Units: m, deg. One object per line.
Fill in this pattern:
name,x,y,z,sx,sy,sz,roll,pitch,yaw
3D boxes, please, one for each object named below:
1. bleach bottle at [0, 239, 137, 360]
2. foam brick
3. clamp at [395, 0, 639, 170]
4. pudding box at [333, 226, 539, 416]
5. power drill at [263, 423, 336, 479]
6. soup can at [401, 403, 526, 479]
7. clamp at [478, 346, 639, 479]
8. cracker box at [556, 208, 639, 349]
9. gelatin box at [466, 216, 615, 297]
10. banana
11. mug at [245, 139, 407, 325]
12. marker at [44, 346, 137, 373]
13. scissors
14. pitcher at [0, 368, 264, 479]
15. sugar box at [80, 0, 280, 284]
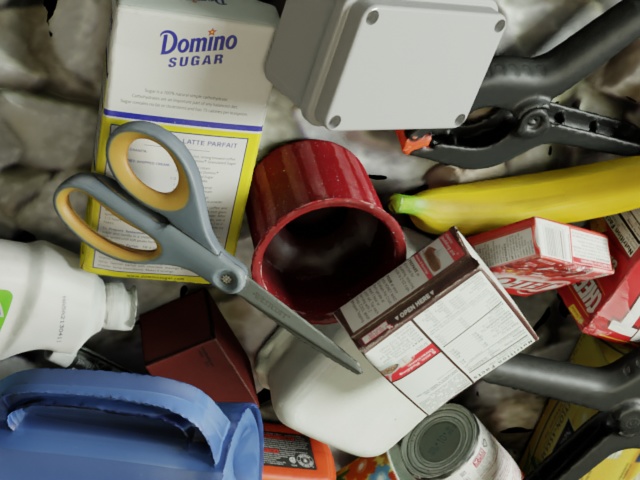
bleach bottle,-0.240,0.043,0.651,0.250,0.068,0.103,4,126,-18
foam brick,-0.081,0.083,0.724,0.053,0.051,0.078,-23,128,3
clamp,0.131,-0.091,0.648,0.171,0.039,0.120,-9,130,-10
pudding box,0.074,0.053,0.653,0.090,0.039,0.113,-37,142,7
power drill,-0.080,0.221,0.826,0.184,0.057,0.188,8,127,-22
soup can,0.115,0.182,0.833,0.068,0.068,0.102,-33,126,12
clamp,0.208,0.124,0.747,0.210,0.036,0.164,-10,125,-2
cracker box,0.287,-0.012,0.725,0.164,0.072,0.214,17,121,-24
gelatin box,0.138,0.014,0.699,0.089,0.030,0.073,11,158,-44
banana,0.143,-0.026,0.682,0.198,0.069,0.037,-9,92,5
mug,-0.004,0.001,0.660,0.093,0.081,0.117,3,125,-16
marker,-0.135,0.098,0.742,0.121,0.020,0.020,32,114,-31
scissors,-0.051,0.002,0.597,0.201,0.016,0.096,24,121,-1
pitcher,-0.162,0.147,0.669,0.243,0.145,0.149,6,88,9
sugar box,-0.084,-0.058,0.622,0.093,0.048,0.176,5,122,-16
